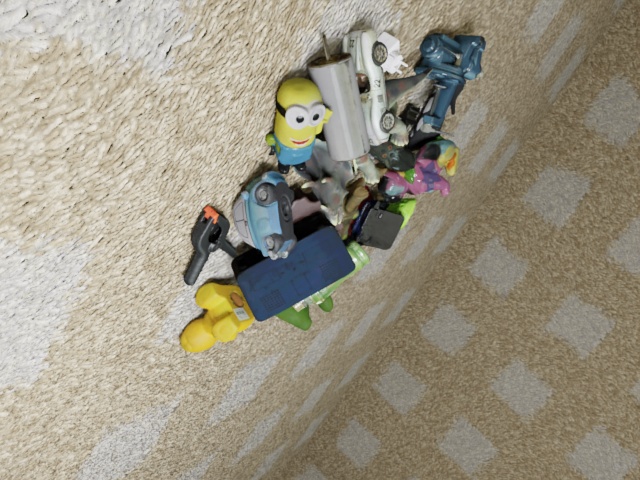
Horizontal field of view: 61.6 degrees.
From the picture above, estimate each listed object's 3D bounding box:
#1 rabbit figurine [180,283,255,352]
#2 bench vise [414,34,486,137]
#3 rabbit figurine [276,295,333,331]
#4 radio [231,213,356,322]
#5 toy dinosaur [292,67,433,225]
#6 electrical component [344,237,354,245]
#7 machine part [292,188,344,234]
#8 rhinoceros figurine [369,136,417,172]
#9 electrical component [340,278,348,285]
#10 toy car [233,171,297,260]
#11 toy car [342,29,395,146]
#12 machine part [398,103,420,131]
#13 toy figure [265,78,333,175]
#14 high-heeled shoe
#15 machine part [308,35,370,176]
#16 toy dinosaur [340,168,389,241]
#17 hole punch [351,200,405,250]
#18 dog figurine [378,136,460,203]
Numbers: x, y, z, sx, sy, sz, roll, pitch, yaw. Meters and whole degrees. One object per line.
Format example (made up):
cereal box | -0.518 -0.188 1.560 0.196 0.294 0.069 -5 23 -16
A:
rabbit figurine | -0.225 0.170 1.144 0.173 0.122 0.162 -43 172 18
bench vise | 0.293 -0.363 1.248 0.223 0.129 0.240 0 109 -56
rabbit figurine | -0.047 0.139 1.408 0.170 0.159 0.121 -64 151 -8
radio | -0.056 0.053 1.078 0.230 0.073 0.131 -29 122 -5
toy dinosaur | 0.081 -0.227 1.074 0.404 0.131 0.192 -61 148 -3
electrical component | 0.066 0.020 1.523 0.075 0.048 0.119 -38 172 32
machine part | -0.039 -0.018 1.123 0.179 0.056 0.179 -9 118 -17
rhinoceros figurine | 0.154 -0.206 1.255 0.190 0.112 0.073 17 116 -49
electrical component | 0.029 0.060 1.446 0.058 0.115 0.134 -24 150 -43
toy car | -0.106 -0.043 0.990 0.109 0.103 0.161 -12 96 -69
toy car | 0.084 -0.266 0.951 0.056 0.074 0.201 -22 114 -31
machine part | 0.206 -0.277 1.360 0.138 0.039 0.084 -59 164 16
toy figure | -0.045 -0.190 0.913 0.082 0.089 0.180 -35 163 -27
high-heeled shoe | 0.299 -0.348 1.440 0.086 0.145 0.249 10 157 -22
machine part | 0.035 -0.225 0.919 0.079 0.079 0.242 -37 125 -33
toy dinosaur | -0.003 -0.004 1.293 0.471 0.105 0.198 -44 163 -6
hole punch | 0.140 -0.047 1.407 0.116 0.092 0.142 13 116 -30
dog figurine | 0.241 -0.186 1.403 0.219 0.109 0.191 5 106 -27
